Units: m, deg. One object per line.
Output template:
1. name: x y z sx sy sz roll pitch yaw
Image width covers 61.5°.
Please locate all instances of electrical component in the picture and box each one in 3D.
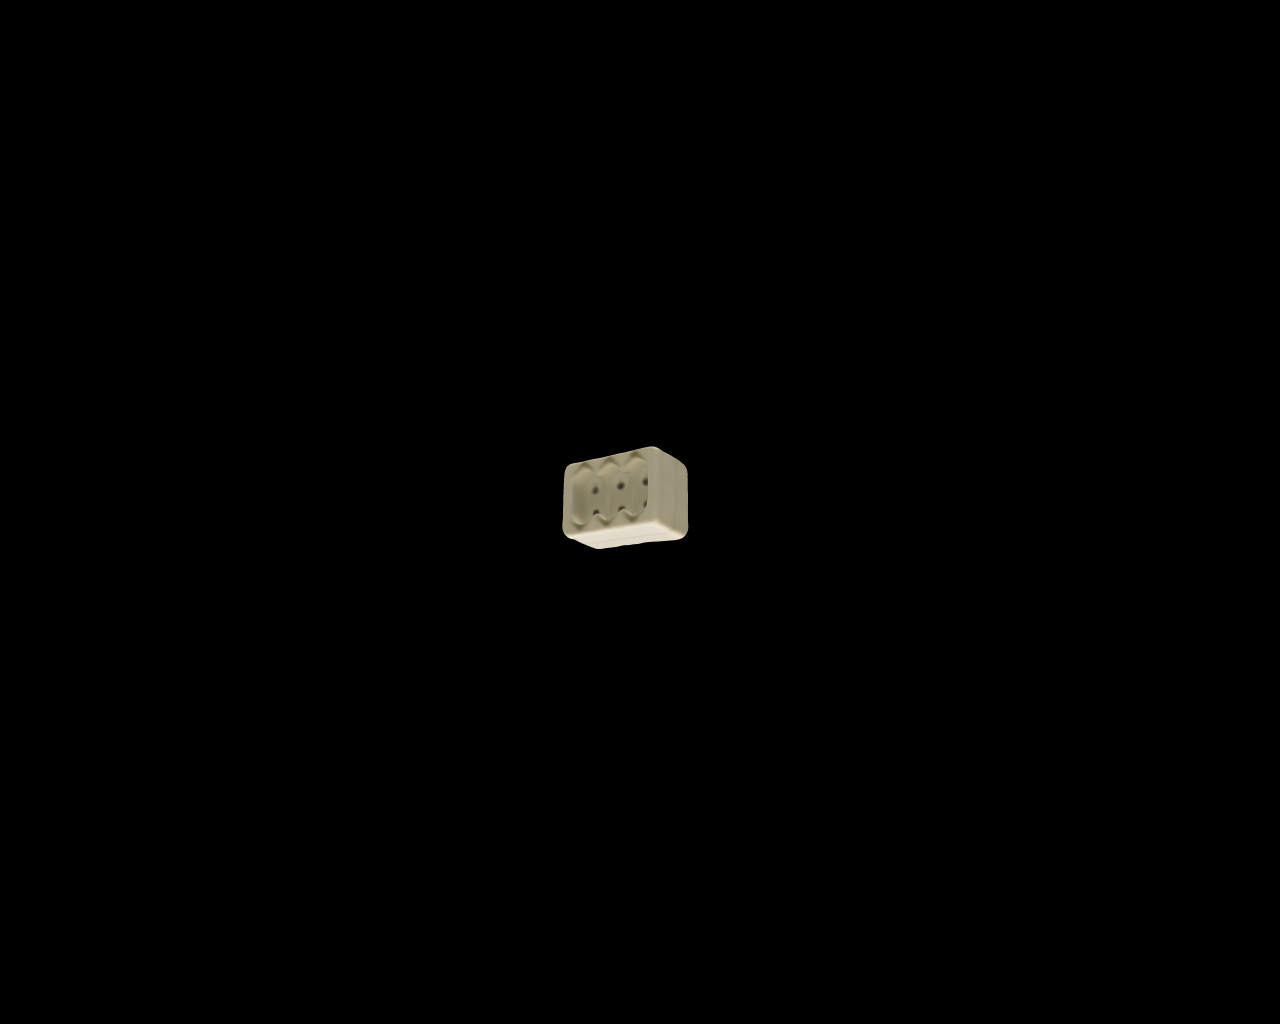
1. electrical component: 0.001 -0.003 0.650 0.065 0.047 0.076 -9 -19 29
